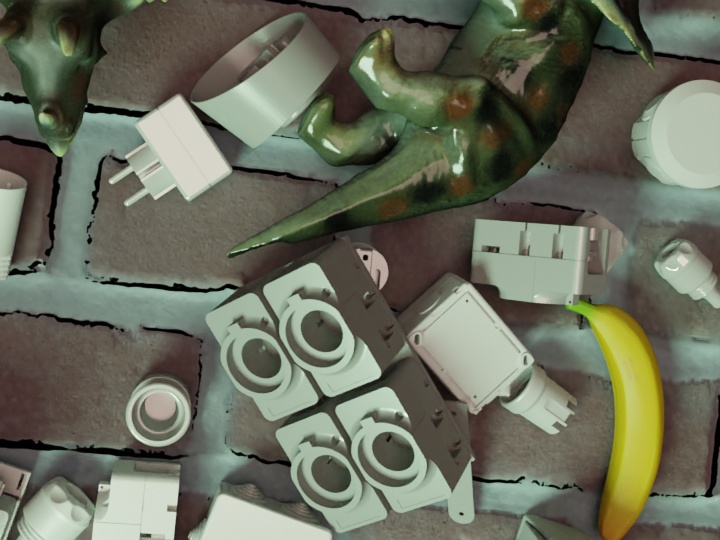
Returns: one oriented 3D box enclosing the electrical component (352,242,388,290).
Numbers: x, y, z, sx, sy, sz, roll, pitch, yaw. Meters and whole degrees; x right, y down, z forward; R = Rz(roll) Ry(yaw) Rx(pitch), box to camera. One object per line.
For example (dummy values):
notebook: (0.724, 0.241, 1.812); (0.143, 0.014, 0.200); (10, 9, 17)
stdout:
electrical component: (0.000, 0.000, 0.788); (0.040, 0.046, 0.040); (0, 93, -8)

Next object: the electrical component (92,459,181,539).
electrical component: (-0.162, 0.186, 0.773); (0.056, 0.050, 0.089); (6, 92, -9)

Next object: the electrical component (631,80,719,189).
electrical component: (0.251, -0.102, 0.817); (0.080, 0.051, 0.080); (0, 93, -9)

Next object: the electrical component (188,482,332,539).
electrical component: (-0.078, 0.211, 0.788); (0.100, 0.048, 0.099); (22, 90, -9)

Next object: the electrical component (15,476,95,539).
electrical component: (-0.224, 0.182, 0.767); (0.043, 0.043, 0.062); (44, 88, -8)

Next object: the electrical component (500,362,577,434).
electrical component: (0.136, 0.098, 0.818); (0.046, 0.040, 0.040); (36, 88, -15)

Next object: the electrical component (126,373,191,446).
electrical component: (-0.143, 0.098, 0.768); (0.045, 0.055, 0.045); (0, 93, -8)

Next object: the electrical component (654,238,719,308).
electrical component: (0.260, 0.006, 0.833); (0.061, 0.035, 0.035); (43, 87, -11)

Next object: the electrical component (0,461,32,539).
electrical component: (-0.302, 0.161, 0.744); (0.121, 0.063, 0.078); (20, 90, -9)

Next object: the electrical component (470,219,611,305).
electrical component: (0.131, -0.006, 0.783); (0.050, 0.089, 0.055); (1, 94, -53)

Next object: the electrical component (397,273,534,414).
electrical component: (0.078, 0.057, 0.799); (0.062, 0.061, 0.096); (-42, 105, -2)

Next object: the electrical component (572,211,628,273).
electrical component: (0.169, -0.010, 0.814); (0.043, 0.043, 0.062); (39, 88, -9)

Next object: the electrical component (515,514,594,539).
electrical component: (0.146, 0.227, 0.797); (0.061, 0.096, 0.061); (19, 90, -9)

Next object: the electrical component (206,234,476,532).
electrical component: (-0.015, 0.085, 0.756); (0.105, 0.060, 0.186); (-25, 100, 30)

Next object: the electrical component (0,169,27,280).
electrical component: (-0.261, -0.027, 0.748); (0.043, 0.043, 0.081); (15, 109, -9)

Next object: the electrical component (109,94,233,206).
electrical component: (-0.140, -0.075, 0.763); (0.077, 0.047, 0.065); (-35, 97, -5)

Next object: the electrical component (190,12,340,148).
electrical component: (-0.064, -0.134, 0.748); (0.064, 0.099, 0.099); (43, 87, -14)
